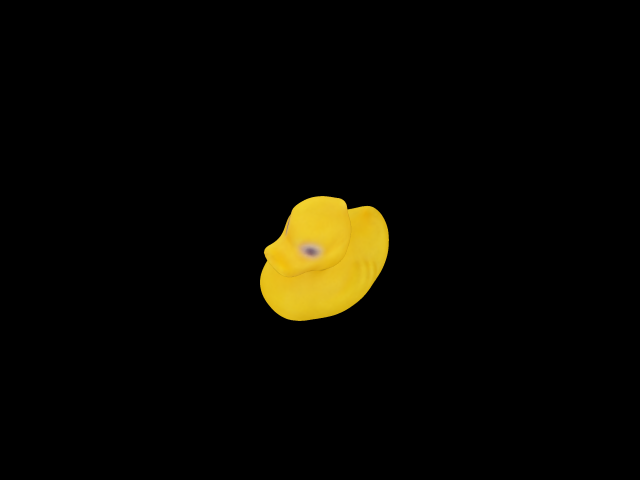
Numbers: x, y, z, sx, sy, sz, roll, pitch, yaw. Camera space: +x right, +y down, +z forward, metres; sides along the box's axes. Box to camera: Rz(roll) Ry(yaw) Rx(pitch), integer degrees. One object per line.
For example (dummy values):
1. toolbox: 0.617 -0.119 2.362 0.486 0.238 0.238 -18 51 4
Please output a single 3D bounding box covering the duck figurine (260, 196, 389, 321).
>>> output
1. duck figurine: 0.004 0.001 0.400 0.105 0.086 0.077 -32 64 -18
